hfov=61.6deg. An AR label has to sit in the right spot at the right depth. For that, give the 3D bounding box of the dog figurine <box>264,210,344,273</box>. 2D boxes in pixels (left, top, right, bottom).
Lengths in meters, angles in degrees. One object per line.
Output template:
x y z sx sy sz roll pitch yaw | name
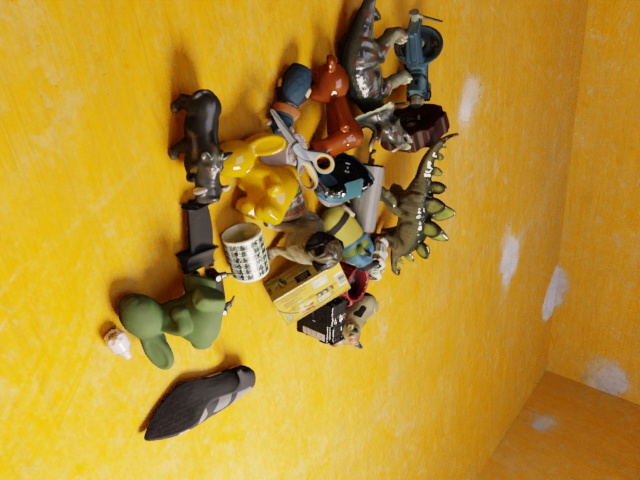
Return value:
-0.003 0.000 1.149 0.172 0.191 0.121 -37 130 -40 | dog figurine

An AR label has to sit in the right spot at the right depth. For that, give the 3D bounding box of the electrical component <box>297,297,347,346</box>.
0.004 0.171 1.284 0.058 0.115 0.134 -20 120 -49 | electrical component

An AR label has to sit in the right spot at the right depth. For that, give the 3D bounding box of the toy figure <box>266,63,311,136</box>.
-0.060 -0.275 1.078 0.057 0.064 0.154 29 79 -66 | toy figure

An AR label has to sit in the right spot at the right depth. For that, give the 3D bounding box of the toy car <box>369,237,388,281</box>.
0.149 0.052 1.412 0.201 0.056 0.073 89 11 -70 | toy car

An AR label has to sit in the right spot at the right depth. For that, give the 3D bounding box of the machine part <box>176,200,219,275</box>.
-0.226 -0.007 0.994 0.084 0.039 0.138 -15 116 -44 | machine part

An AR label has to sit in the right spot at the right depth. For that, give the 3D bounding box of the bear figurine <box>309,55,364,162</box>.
0.016 -0.280 1.148 0.120 0.132 0.195 -88 157 -82 | bear figurine

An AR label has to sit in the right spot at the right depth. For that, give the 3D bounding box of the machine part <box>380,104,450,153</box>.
0.235 -0.286 1.358 0.179 0.180 0.055 -45 133 -31 | machine part

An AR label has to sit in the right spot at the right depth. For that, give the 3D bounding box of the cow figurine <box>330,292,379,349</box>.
0.084 0.208 1.388 0.195 0.127 0.085 -39 128 -39 | cow figurine

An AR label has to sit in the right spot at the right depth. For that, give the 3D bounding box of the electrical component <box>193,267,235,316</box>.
-0.208 0.101 1.051 0.078 0.045 0.102 -23 120 -47 | electrical component

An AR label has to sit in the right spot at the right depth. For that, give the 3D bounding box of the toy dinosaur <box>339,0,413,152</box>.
0.105 -0.388 1.207 0.192 0.131 0.404 -44 128 -32 | toy dinosaur

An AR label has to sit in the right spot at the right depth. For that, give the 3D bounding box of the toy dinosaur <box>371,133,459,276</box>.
0.246 -0.078 1.388 0.105 0.199 0.470 -37 143 -41 | toy dinosaur

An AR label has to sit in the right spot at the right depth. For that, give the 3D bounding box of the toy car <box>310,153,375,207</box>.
0.041 -0.124 1.229 0.161 0.109 0.103 -29 159 -42 | toy car

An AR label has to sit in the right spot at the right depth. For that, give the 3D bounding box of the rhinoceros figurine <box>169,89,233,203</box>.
-0.196 -0.158 0.915 0.073 0.112 0.190 -10 103 -52 | rhinoceros figurine

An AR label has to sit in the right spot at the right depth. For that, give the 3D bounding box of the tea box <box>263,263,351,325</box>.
-0.028 0.103 1.201 0.170 0.068 0.098 -29 132 -5 | tea box

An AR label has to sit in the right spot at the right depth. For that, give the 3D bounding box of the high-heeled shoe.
-0.241 0.335 1.105 0.249 0.086 0.145 -30 159 -20 | high-heeled shoe

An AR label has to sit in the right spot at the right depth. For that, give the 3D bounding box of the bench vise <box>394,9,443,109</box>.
0.234 -0.450 1.313 0.240 0.129 0.223 59 48 -66 | bench vise

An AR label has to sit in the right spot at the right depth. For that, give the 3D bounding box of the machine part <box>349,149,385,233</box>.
0.113 -0.106 1.346 0.079 0.079 0.243 -6 107 -50 | machine part

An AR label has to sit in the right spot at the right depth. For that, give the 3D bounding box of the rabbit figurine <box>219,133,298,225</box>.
-0.123 -0.130 1.012 0.173 0.122 0.162 34 89 -28 | rabbit figurine

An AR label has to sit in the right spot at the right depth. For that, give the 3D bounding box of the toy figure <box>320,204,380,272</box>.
0.069 -0.004 1.280 0.180 0.082 0.089 59 41 -9 | toy figure

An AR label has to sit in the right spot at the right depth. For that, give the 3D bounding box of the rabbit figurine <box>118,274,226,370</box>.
-0.271 0.137 0.951 0.170 0.121 0.159 5 112 -27 | rabbit figurine
